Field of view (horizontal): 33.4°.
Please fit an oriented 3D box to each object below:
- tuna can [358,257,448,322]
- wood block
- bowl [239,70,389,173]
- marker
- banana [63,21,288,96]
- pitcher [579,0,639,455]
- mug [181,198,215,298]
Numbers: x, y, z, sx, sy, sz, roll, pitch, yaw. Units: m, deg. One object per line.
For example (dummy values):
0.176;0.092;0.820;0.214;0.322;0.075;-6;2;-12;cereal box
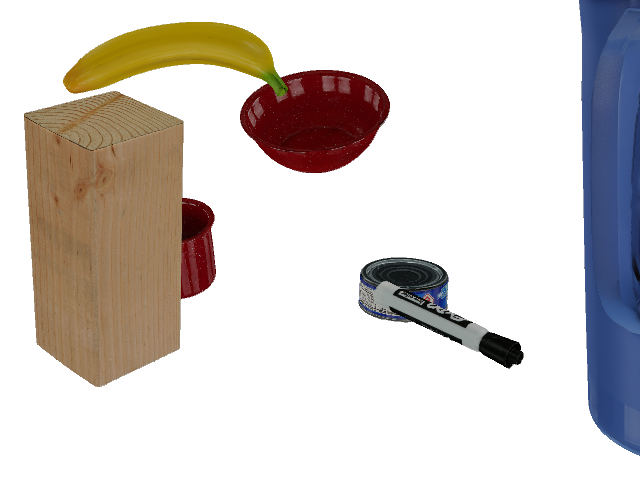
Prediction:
0.079;0.046;1.020;0.086;0.034;0.086;1;20;0;tuna can
-0.172;-0.002;0.853;0.090;0.206;0.090;26;35;36;wood block
-0.005;-0.121;1.157;0.162;0.055;0.162;-4;39;3;bowl
0.088;0.058;0.741;0.121;0.020;0.020;25;16;37;marker
-0.128;-0.164;0.952;0.197;0.069;0.037;-1;-33;-4;banana
0.186;-0.011;0.528;0.149;0.243;0.145;-4;19;-3;pitcher
-0.169;0.007;1.194;0.117;0.081;0.093;25;44;34;mug
